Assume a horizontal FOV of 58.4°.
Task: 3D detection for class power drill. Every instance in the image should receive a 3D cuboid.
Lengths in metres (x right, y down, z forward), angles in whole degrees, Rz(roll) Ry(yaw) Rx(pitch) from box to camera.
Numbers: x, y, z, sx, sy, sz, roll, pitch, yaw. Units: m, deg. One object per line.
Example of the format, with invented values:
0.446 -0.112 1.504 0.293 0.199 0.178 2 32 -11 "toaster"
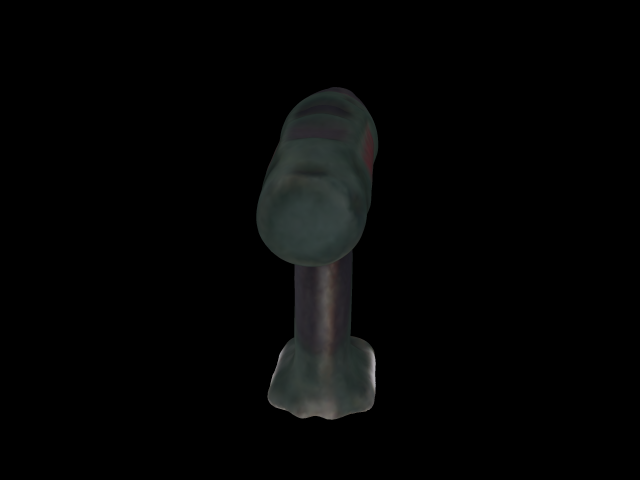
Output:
0.004 0.001 0.400 0.075 0.208 0.229 1 15 4 "power drill"
